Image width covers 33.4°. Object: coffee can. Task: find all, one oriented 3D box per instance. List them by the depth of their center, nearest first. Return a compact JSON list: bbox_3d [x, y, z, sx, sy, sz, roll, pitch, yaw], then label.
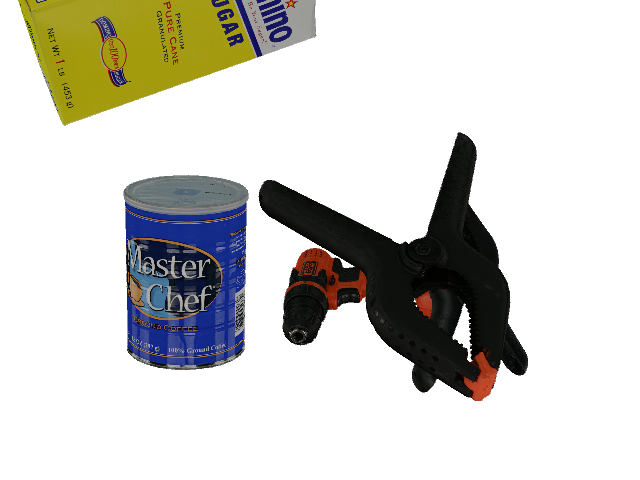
[{"bbox_3d":[-0.113,0.025,0.902,0.103,0.140,0.103,2,17,-1],"label":"coffee can"}]

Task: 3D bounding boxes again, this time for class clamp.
[{"bbox_3d":[0.055,0.016,0.712,0.164,0.210,0.036,-10,-38,-9],"label":"clamp"},{"bbox_3d":[0.118,0.051,0.942,0.120,0.171,0.039,-15,0,-35],"label":"clamp"}]

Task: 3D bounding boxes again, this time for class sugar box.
[{"bbox_3d":[-0.088,-0.142,0.651,0.176,0.048,0.093,-21,-35,-13],"label":"sugar box"}]

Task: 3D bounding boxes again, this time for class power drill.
[{"bbox_3d":[0.052,0.063,1.233,0.188,0.057,0.184,1,28,6],"label":"power drill"}]
